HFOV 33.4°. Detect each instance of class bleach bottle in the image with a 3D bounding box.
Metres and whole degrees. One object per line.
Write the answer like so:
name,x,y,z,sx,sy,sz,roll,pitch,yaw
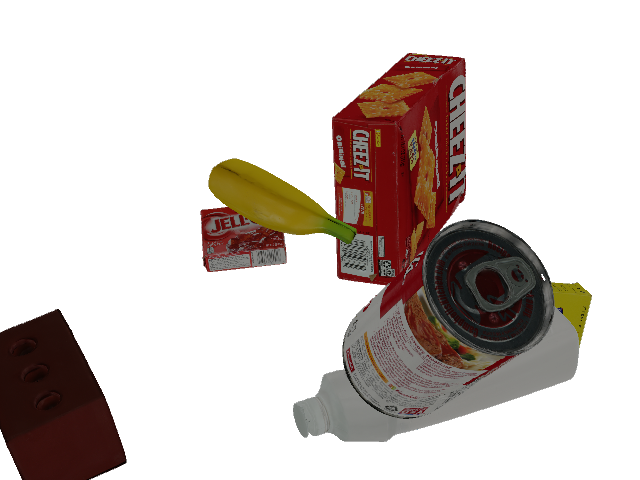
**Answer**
bleach bottle,0.092,0.112,0.916,0.250,0.068,0.103,-15,32,-21

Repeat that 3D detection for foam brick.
foam brick,-0.143,0.086,0.559,0.053,0.051,0.078,-23,42,-18

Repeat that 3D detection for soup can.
soup can,0.060,0.042,0.529,0.068,0.068,0.102,0,-26,-23

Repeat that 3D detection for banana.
banana,-0.048,-0.032,0.801,0.069,0.037,0.198,37,-4,-31

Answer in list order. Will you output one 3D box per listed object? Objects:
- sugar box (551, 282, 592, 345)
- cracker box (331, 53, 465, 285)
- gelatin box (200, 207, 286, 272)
sugar box,0.238,0.096,1.317,0.176,0.093,0.048,3,18,-16
cracker box,0.083,-0.075,1.044,0.072,0.164,0.213,9,28,23
gelatin box,-0.084,-0.005,1.157,0.089,0.030,0.073,-6,45,-3
